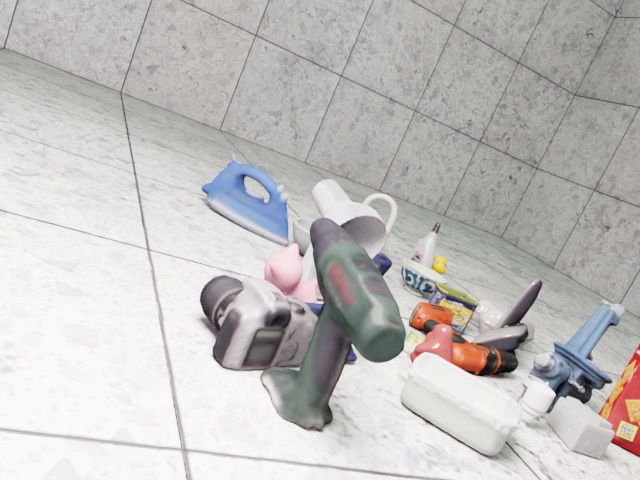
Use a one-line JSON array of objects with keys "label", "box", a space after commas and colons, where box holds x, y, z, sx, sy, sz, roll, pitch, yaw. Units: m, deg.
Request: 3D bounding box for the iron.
[{"label": "iron", "box": [-0.153, -0.103, 1.378, 0.257, 0.141, 0.119, 29, 14, 22]}]

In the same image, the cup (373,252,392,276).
[{"label": "cup", "box": [0.099, 0.073, 1.222, 0.092, 0.095, 0.117, 21, 13, -12]}]

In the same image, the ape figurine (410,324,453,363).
[{"label": "ape figurine", "box": [0.193, 0.181, 0.953, 0.078, 0.092, 0.076, 18, 14, -24]}]

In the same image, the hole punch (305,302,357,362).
[{"label": "hole punch", "box": [0.011, 0.122, 0.869, 0.109, 0.091, 0.100, 14, 16, -36]}]

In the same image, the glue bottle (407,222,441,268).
[{"label": "glue bottle", "box": [0.281, 0.031, 1.542, 0.037, 0.173, 0.077, 12, 17, -42]}]

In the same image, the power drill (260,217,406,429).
[{"label": "power drill", "box": [0.007, 0.101, 0.680, 0.076, 0.208, 0.228, 16, 15, -31]}]

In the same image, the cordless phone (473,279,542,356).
[{"label": "cordless phone", "box": [0.400, 0.162, 1.194, 0.094, 0.185, 0.148, 28, 13, 18]}]

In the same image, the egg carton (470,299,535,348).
[{"label": "egg carton", "box": [0.437, 0.199, 1.376, 0.151, 0.069, 0.107, 19, 13, -19]}]

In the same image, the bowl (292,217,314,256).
[{"label": "bowl", "box": [0.002, 0.014, 1.335, 0.167, 0.075, 0.167, 23, 13, -5]}]

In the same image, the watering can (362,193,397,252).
[{"label": "watering can", "box": [0.126, -0.028, 1.458, 0.101, 0.194, 0.172, 20, 13, -17]}]

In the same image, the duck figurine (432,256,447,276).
[{"label": "duck figurine", "box": [0.322, 0.083, 1.603, 0.077, 0.086, 0.104, 21, 13, -11]}]

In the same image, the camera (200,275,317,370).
[{"label": "camera", "box": [-0.088, 0.096, 0.772, 0.144, 0.101, 0.136, 11, 18, -46]}]

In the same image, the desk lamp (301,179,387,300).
[{"label": "desk lamp", "box": [0.010, 0.004, 1.070, 0.118, 0.213, 0.202, 15, 15, -35]}]

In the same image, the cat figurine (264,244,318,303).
[{"label": "cat figurine", "box": [-0.046, 0.066, 0.933, 0.128, 0.118, 0.067, 14, 16, -36]}]

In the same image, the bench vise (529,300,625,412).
[{"label": "bench vise", "box": [0.481, 0.214, 1.050, 0.121, 0.220, 0.208, 32, 15, 32]}]
